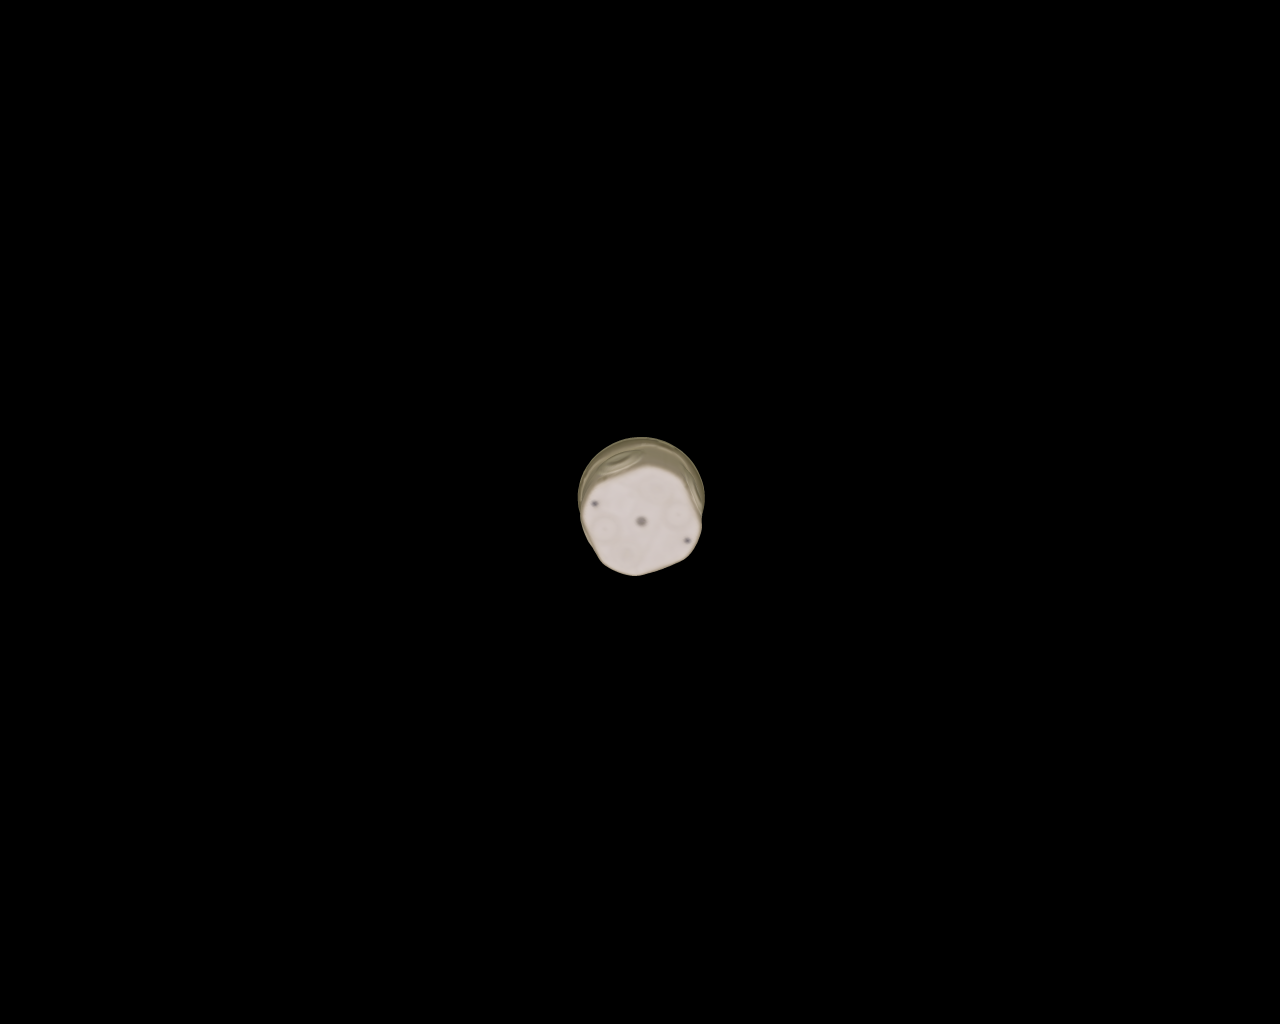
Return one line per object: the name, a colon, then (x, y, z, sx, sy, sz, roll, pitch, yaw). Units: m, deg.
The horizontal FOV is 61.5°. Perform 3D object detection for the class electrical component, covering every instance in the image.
electrical component: (0.001, -0.003, 0.650, 0.080, 0.080, 0.051, 0, 19, 0)
